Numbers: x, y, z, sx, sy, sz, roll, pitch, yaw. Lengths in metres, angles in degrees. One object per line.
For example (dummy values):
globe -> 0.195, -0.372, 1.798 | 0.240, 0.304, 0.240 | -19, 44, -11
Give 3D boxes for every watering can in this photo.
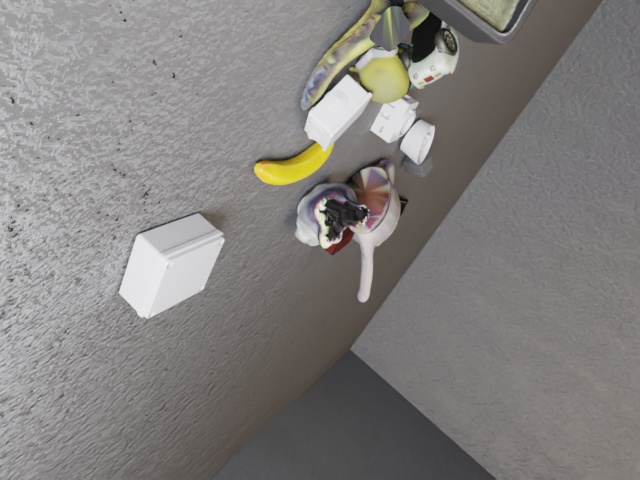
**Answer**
watering can -> 0.120, -0.031, 1.192 | 0.222, 0.104, 0.350 | 32, 69, -68

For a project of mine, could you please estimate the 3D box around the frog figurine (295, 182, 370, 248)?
frog figurine -> 0.003, -0.051, 1.013 | 0.138, 0.121, 0.160 | -56, -159, -9

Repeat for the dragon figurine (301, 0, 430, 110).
dragon figurine -> 0.131, -0.344, 0.677 | 0.403, 0.122, 0.247 | -42, 180, 41
